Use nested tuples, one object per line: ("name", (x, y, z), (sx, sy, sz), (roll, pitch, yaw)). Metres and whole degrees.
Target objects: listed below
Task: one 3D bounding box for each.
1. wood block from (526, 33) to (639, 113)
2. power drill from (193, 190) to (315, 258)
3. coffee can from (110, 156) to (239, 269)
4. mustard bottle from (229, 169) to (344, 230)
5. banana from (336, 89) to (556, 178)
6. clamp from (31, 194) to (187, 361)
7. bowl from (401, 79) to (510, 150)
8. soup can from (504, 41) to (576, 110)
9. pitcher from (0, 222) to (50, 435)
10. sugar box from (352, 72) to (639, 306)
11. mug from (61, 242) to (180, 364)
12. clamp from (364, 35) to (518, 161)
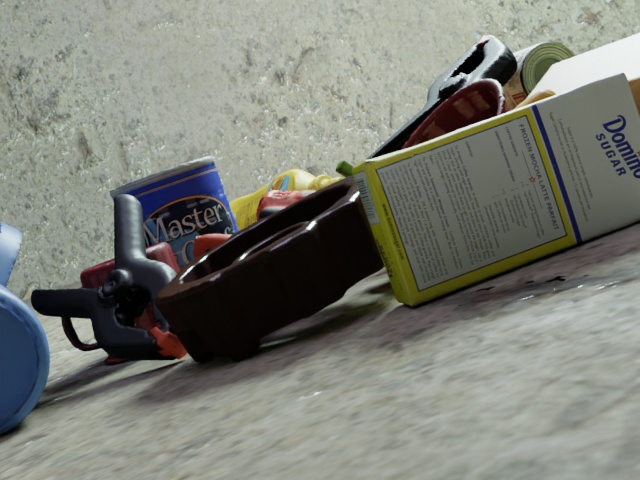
("wood block", (0.272, -0.113, 0.866), (0.207, 0.090, 0.090), (-14, 29, 51))
("power drill", (-0.006, 0.001, 0.927), (0.185, 0.057, 0.187), (2, 17, 29))
("coffee can", (-0.125, 0.003, 1.000), (0.103, 0.140, 0.103), (-19, 4, 1))
("mustard bottle", (-0.042, -0.025, 1.186), (0.058, 0.096, 0.192), (28, -39, -35))
("banana", (0.111, -0.062, 0.874), (0.198, 0.069, 0.037), (-19, 40, 26))
("clamp", (-0.160, 0.047, 0.823), (0.120, 0.039, 0.172), (-47, 43, 7))
("bowl", (0.100, -0.039, 0.794), (0.162, 0.055, 0.162), (-49, 18, 21))
("soup can", (0.205, -0.155, 1.060), (0.068, 0.068, 0.102), (-21, 5, -16))
("pitcher", (-0.273, 0.073, 0.812), (0.144, 0.149, 0.243), (-20, 7, -22))
("sugar box", (0.118, -0.032, 0.664), (0.176, 0.093, 0.048), (-19, 4, -10))
("mug", (-0.166, 0.056, 0.914), (0.117, 0.081, 0.093), (-19, 4, 5))
("clamp", (0.135, -0.131, 0.975), (0.165, 0.036, 0.209), (-17, 27, 47))
